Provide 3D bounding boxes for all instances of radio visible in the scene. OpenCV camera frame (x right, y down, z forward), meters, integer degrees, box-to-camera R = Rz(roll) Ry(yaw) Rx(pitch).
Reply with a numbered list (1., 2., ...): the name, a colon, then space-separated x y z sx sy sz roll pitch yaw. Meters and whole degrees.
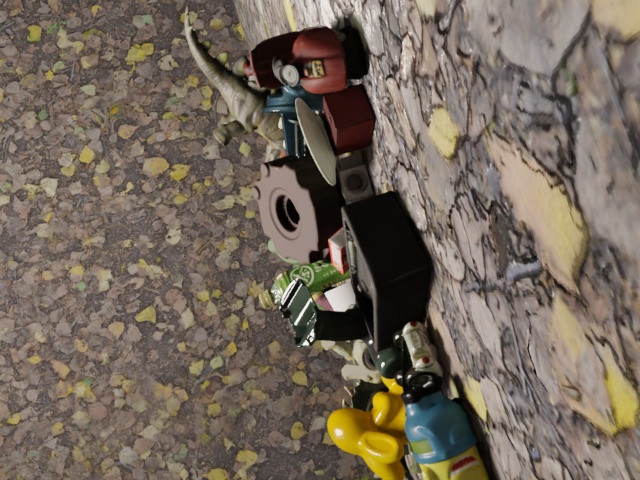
1. radio: 0.084 0.047 0.717 0.229 0.073 0.131 81 170 -59

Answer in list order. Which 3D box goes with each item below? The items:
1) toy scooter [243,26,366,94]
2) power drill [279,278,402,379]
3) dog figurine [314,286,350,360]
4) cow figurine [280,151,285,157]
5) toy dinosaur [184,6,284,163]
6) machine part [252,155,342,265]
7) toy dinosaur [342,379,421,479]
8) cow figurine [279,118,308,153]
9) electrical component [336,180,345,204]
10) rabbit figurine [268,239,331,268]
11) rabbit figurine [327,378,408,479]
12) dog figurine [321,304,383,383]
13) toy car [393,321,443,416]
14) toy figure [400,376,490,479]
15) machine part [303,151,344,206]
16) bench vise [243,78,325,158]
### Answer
1. toy scooter: -0.027 -0.222 0.670 0.184 0.135 0.075 -118 13 -61
2. power drill: 0.040 0.122 0.878 0.207 0.086 0.232 19 -152 -34
3. dog figurine: 0.018 0.152 1.219 0.219 0.108 0.192 45 -170 -34
4. cow figurine: -0.069 -0.108 1.076 0.195 0.085 0.127 174 116 -76
5. toy dinosaur: -0.137 -0.283 1.157 0.470 0.198 0.105 35 -159 -37
6. machine part: -0.037 -0.046 0.842 0.180 0.056 0.179 30 131 42
7. toy dinosaur: 0.137 0.367 1.099 0.404 0.131 0.192 114 138 -74
8. cow figurine: -0.022 -0.201 1.116 0.098 0.068 0.167 29 158 22
9. electrical component: 0.036 -0.101 0.929 0.119 0.048 0.074 -146 40 -81
10. rabbit figurine: -0.002 -0.003 0.999 0.170 0.159 0.121 -12 -104 -50
11. rabbit figurine: 0.101 0.302 0.863 0.162 0.173 0.121 -106 6 -51
12. dog figurine: 0.116 0.223 1.034 0.172 0.121 0.190 51 -173 38
13. toy car: 0.136 0.186 0.739 0.201 0.056 0.074 80 178 -48
14. toy figure: 0.154 0.257 0.637 0.089 0.082 0.180 48 -162 -74
15. machine part: 0.007 -0.077 0.861 0.084 0.039 0.138 -159 51 -79
16. bench vise: -0.047 -0.222 0.953 0.224 0.129 0.240 -151 57 -69
